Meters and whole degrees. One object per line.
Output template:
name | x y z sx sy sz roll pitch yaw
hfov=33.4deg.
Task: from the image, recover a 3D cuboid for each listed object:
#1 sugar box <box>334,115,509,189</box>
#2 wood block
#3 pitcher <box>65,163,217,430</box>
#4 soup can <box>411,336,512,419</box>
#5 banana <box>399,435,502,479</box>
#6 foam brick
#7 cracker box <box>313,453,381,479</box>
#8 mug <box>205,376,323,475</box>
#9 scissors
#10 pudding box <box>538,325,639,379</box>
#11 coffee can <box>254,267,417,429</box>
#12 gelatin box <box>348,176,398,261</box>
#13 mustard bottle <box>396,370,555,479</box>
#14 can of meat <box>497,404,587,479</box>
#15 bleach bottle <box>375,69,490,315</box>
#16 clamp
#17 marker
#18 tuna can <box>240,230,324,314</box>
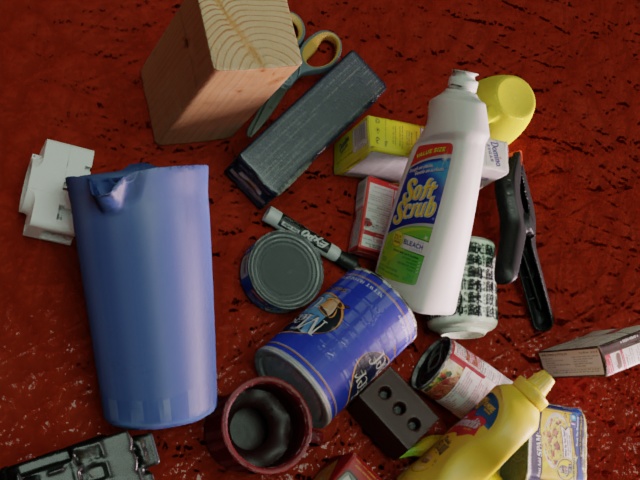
sugar box | 0.114 -0.093 1.202 0.176 0.093 0.048 6 73 -23
wood block | -0.105 -0.173 1.065 0.090 0.206 0.091 -9 80 -25
pitcher | -0.158 0.048 1.015 0.149 0.145 0.243 -7 94 -32
soup can | 0.160 0.160 1.166 0.102 0.069 0.068 35 65 -12
banana | 0.170 0.278 1.159 0.069 0.037 0.198 -42 92 3
foam brick | 0.076 0.184 1.124 0.078 0.051 0.053 46 62 8
cracker box | 0.015 0.344 1.051 0.164 0.072 0.213 45 64 -5
mug | -0.054 0.188 1.057 0.117 0.082 0.093 12 71 -20
scissors | -0.049 -0.192 1.180 0.096 0.016 0.201 45 51 4
pudding box | 0.319 0.129 1.219 0.089 0.114 0.039 -16 87 -26
coffee can | 0.017 0.110 1.098 0.140 0.103 0.103 -40 94 -27
gelatin box | 0.074 -0.019 1.200 0.073 0.030 0.089 16 70 -20
mustard bottle | 0.165 0.204 1.089 0.191 0.096 0.058 -43 95 0
can of meat | 0.249 0.232 1.192 0.083 0.058 0.102 12 72 -22
bleach bottle | 0.121 -0.053 1.121 0.067 0.103 0.251 5 99 -37
clamp | 0.233 -0.004 1.240 0.164 0.036 0.210 50 35 -49
marker | -0.008 0.001 1.164 0.121 0.020 0.020 31 66 -13
tuna can | -0.041 0.034 1.132 0.086 0.034 0.086 6 73 -22
